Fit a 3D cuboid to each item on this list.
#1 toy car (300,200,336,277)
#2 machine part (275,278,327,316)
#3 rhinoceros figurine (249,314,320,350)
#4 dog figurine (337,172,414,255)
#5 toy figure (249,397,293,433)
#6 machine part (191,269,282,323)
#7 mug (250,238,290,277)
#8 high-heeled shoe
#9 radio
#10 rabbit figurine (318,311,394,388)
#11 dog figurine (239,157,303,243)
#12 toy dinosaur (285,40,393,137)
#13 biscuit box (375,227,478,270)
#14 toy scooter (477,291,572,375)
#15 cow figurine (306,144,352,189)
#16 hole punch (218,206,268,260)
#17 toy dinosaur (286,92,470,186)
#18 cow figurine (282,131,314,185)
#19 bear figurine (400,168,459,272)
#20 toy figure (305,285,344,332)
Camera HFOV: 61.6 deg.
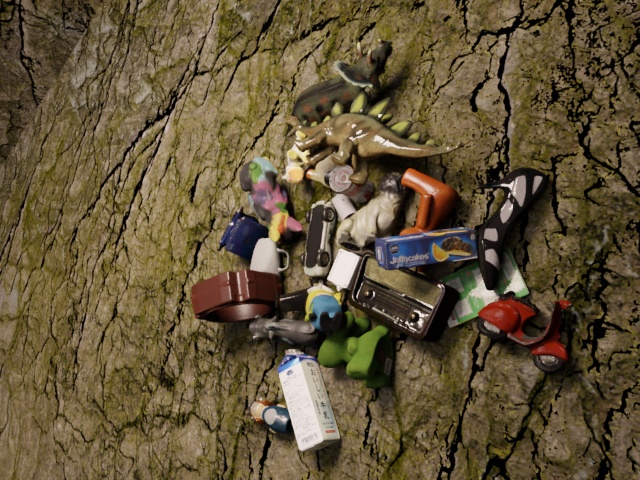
[{"bbox_3d":[-0.003,-0.004,1.373,0.074,0.056,0.201,-5,71,42],"label":"toy car"},{"bbox_3d":[-0.045,0.144,1.342,0.139,0.039,0.084,-16,70,-2],"label":"machine part"},{"bbox_3d":[-0.085,0.228,1.328,0.191,0.112,0.073,1,79,29],"label":"rhinoceros figurine"},{"bbox_3d":[0.126,-0.067,1.283,0.173,0.121,0.190,3,64,34],"label":"dog figurine"},{"bbox_3d":[-0.126,0.431,1.333,0.155,0.057,0.064,8,43,39],"label":"toy figure"},{"bbox_3d":[-0.213,0.150,1.388,0.201,0.201,0.087,-24,66,29],"label":"machine part"},{"bbox_3d":[-0.134,0.049,1.441,0.110,0.080,0.107,-10,66,23],"label":"mug"},{"bbox_3d":[0.393,-0.023,1.084,0.145,0.086,0.248,-2,83,8],"label":"high-heeled shoe"},{"bbox_3d":[0.175,0.124,1.180,0.230,0.073,0.131,24,94,43],"label":"radio"},{"bbox_3d":[0.068,0.242,1.204,0.170,0.121,0.159,-4,68,36],"label":"rabbit figurine"},{"bbox_3d":[-0.126,-0.093,1.421,0.108,0.191,0.219,-24,48,-9],"label":"dog figurine"},{"bbox_3d":[0.020,-0.358,1.378,0.405,0.192,0.131,-21,63,29],"label":"toy dinosaur"},{"bbox_3d":[0.216,0.017,1.093,0.063,0.203,0.059,-146,49,-73],"label":"biscuit box"},{"bbox_3d":[0.397,0.153,1.016,0.184,0.075,0.135,31,96,35],"label":"toy scooter"},{"bbox_3d":[0.061,-0.220,1.366,0.127,0.085,0.194,30,103,21],"label":"cow figurine"},{"bbox_3d":[-0.203,-0.008,1.489,0.092,0.115,0.142,36,99,30],"label":"hole punch"},{"bbox_3d":[0.101,-0.233,1.223,0.472,0.105,0.198,27,79,35],"label":"toy dinosaur"},{"bbox_3d":[-0.060,-0.202,1.430,0.098,0.068,0.167,117,172,-57],"label":"cow figurine"},{"bbox_3d":[0.220,-0.038,1.182,0.132,0.120,0.195,35,103,42],"label":"bear figurine"},{"bbox_3d":[0.005,0.160,1.226,0.089,0.082,0.180,-58,16,8],"label":"toy figure"}]
